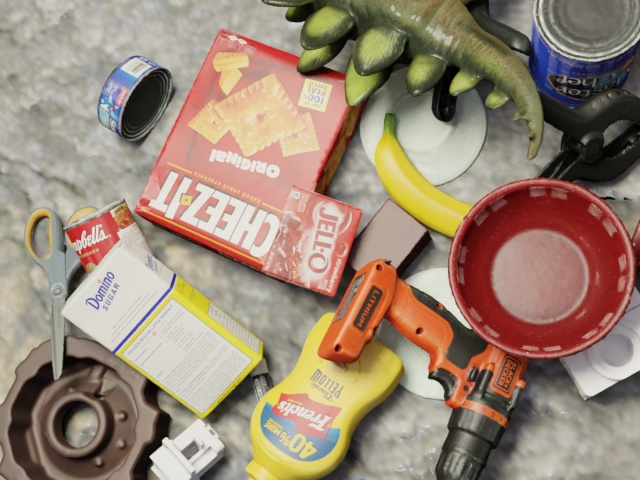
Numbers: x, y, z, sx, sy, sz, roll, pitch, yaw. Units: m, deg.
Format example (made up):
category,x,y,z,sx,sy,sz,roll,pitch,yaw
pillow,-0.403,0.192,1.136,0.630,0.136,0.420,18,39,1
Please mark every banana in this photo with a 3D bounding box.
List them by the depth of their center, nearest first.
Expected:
category,x,y,z,sx,sy,sz,roll,pitch,yaw
banana,0.123,-0.042,1.049,0.198,0.037,0.070,38,106,7

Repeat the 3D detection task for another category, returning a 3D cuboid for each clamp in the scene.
category,x,y,z,sx,sy,sz,roll,pitch,yaw
clamp,0.241,-0.082,1.007,0.209,0.165,0.036,-10,33,-26
clamp,0.148,-0.212,1.055,0.120,0.039,0.171,-27,58,34

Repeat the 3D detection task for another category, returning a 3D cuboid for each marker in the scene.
category,x,y,z,sx,sy,sz,roll,pitch,yaw
marker,-0.047,0.177,1.053,0.020,0.020,0.121,-18,77,6

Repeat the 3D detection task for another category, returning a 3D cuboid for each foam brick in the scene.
category,x,y,z,sx,sy,sz,roll,pitch,yaw
foam brick,0.065,0.008,1.050,0.053,0.051,0.078,40,88,14

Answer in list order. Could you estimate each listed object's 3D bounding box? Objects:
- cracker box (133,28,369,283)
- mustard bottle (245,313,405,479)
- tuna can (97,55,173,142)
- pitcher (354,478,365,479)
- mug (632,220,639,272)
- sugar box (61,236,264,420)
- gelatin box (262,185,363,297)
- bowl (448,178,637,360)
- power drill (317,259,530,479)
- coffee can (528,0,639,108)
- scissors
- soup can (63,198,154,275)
category,x,y,z,sx,sy,sz,roll,pitch,yaw
cracker box,-0.068,-0.088,1.082,0.164,0.072,0.213,23,85,14
mustard bottle,-0.010,0.169,1.014,0.096,0.058,0.191,33,78,19
tuna can,-0.192,-0.148,1.109,0.034,0.086,0.086,30,85,15
pitcher,-0.038,0.326,0.970,0.243,0.145,0.149,-27,116,1
mug,0.334,0.007,0.975,0.081,0.117,0.093,23,121,8
sugar box,-0.150,0.085,1.030,0.176,0.048,0.093,41,104,-11
gelatin box,-0.007,0.001,1.014,0.073,0.030,0.089,19,86,1
bowl,0.197,0.028,0.955,0.162,0.055,0.162,-2,79,10
power drill,0.095,0.117,0.976,0.187,0.057,0.184,30,70,-10
coffee can,0.251,-0.193,1.011,0.103,0.140,0.103,-2,79,9
scissors,-0.250,0.041,1.090,0.096,0.016,0.202,-22,59,-4
soup can,-0.204,0.018,1.072,0.068,0.068,0.102,-25,99,4
